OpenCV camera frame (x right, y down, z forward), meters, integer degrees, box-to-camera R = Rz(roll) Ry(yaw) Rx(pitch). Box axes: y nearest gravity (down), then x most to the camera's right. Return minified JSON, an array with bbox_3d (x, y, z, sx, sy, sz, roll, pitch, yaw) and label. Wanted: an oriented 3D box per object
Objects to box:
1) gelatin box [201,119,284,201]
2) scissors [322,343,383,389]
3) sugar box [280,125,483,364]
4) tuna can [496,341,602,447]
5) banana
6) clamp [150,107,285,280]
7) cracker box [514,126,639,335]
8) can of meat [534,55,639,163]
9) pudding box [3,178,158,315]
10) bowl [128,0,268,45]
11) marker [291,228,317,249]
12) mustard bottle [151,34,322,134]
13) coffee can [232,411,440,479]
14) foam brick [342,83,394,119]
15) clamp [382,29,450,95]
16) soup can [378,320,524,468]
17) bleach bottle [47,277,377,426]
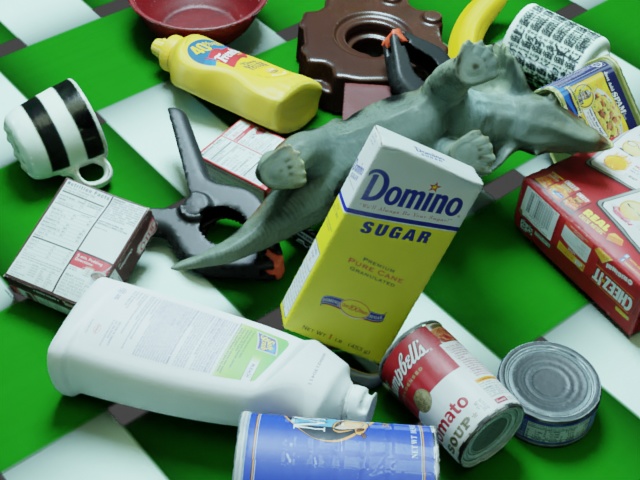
[{"bbox_3d":[-0.067,-0.077,1.060,0.089,0.030,0.073,26,50,23],"label":"gelatin box"},{"bbox_3d":[-0.045,0.108,0.889,0.202,0.016,0.096,6,45,3],"label":"scissors"},{"bbox_3d":[0.047,0.006,0.854,0.093,0.176,0.048,21,23,-16],"label":"sugar box"},{"bbox_3d":[0.186,0.125,0.874,0.086,0.034,0.086,1,45,-1],"label":"tuna can"},{"bbox_3d":[0.175,-0.229,1.203,0.037,0.070,0.197,41,49,-21],"label":"banana"},{"bbox_3d":[-0.125,-0.020,0.990,0.210,0.036,0.164,39,70,23],"label":"clamp"},{"bbox_3d":[0.316,-0.023,1.001,0.213,0.072,0.164,-23,52,-25],"label":"cracker box"},{"bbox_3d":[0.270,-0.123,1.080,0.083,0.058,0.102,-27,96,-23],"label":"can of meat"},{"bbox_3d":[-0.210,0.009,0.942,0.090,0.039,0.113,20,64,17],"label":"pudding box"},{"bbox_3d":[-0.138,-0.265,1.221,0.162,0.055,0.162,2,45,-2],"label":"bowl"},{"bbox_3d":[-0.007,0.001,0.994,0.121,0.020,0.020,34,53,26],"label":"marker"},{"bbox_3d":[-0.099,-0.173,1.128,0.192,0.058,0.096,25,29,22],"label":"mustard bottle"},{"bbox_3d":[0.010,0.179,0.762,0.140,0.103,0.102,4,46,0],"label":"coffee can"},{"bbox_3d":[0.047,-0.116,1.089,0.051,0.053,0.078,4,44,1],"label":"foam brick"},{"bbox_3d":[0.132,-0.147,1.096,0.120,0.039,0.171,-26,84,-37],"label":"clamp"},{"bbox_3d":[0.104,0.122,0.848,0.068,0.068,0.102,-26,52,-26],"label":"soup can"},{"bbox_3d":[-0.081,0.106,0.844,0.251,0.068,0.102,15,49,15],"label":"bleach bottle"}]
